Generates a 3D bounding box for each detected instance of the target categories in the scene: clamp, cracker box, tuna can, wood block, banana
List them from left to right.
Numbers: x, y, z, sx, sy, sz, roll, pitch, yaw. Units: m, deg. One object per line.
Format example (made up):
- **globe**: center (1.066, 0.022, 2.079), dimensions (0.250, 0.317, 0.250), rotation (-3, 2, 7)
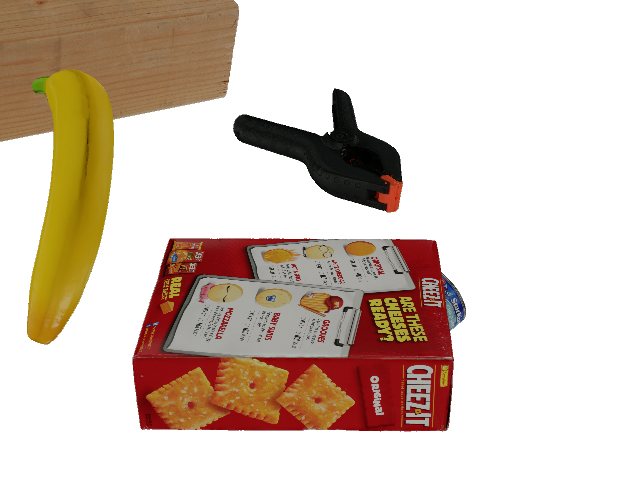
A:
- **banana**: center (-0.152, -0.036, 0.653), dimensions (0.037, 0.198, 0.070), rotation (14, -37, -30)
- **wood block**: center (-0.179, -0.155, 0.848), dimensions (0.205, 0.091, 0.090), rotation (-17, 47, -33)
- **cracker box**: center (-0.017, 0.066, 0.783), dimensions (0.213, 0.072, 0.164), rotation (1, 29, 2)
- **clamp**: center (0.004, -0.077, 0.918), dimensions (0.120, 0.039, 0.172), rotation (-18, 40, -19)
- **tuna can**: center (0.125, 0.070, 1.235), dimensions (0.033, 0.086, 0.086), rotation (-37, 17, -24)
